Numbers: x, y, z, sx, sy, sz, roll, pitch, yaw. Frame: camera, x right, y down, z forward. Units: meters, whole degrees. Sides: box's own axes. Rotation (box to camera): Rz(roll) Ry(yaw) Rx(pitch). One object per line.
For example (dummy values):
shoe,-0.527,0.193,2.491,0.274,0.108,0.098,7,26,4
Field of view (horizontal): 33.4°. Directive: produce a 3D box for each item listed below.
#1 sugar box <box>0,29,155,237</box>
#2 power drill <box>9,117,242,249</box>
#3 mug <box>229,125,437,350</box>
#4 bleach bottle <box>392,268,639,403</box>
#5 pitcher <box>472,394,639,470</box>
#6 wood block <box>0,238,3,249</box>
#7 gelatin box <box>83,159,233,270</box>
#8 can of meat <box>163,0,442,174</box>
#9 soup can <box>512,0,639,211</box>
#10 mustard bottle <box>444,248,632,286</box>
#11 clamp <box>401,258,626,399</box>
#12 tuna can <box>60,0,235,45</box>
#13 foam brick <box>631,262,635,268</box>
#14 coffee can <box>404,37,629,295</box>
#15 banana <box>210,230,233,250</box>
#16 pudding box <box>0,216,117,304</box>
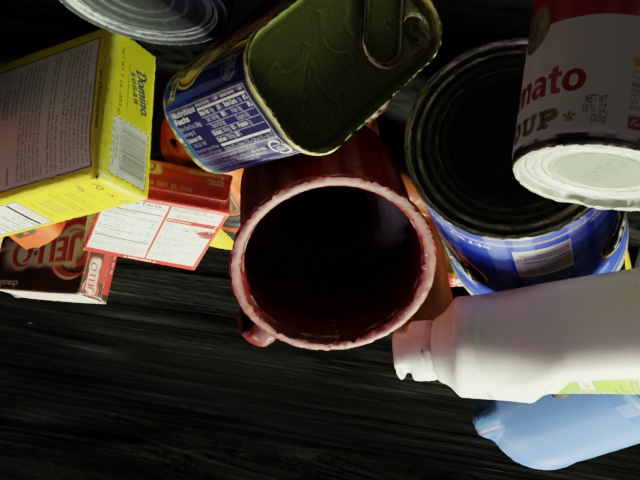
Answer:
sugar box,-0.177,-0.052,0.610,0.176,0.093,0.048,-13,154,29
power drill,-0.122,-0.033,0.716,0.188,0.057,0.184,-4,155,10
mug,-0.003,0.001,0.513,0.093,0.081,0.117,26,115,-19
bleach bottle,0.156,0.044,0.503,0.251,0.068,0.102,-6,160,18
pitcher,0.251,0.118,0.927,0.145,0.149,0.243,29,158,-6
wood block,-0.351,-0.043,0.821,0.206,0.091,0.090,7,164,14
gelatin box,-0.099,-0.017,0.646,0.073,0.030,0.089,11,153,-17
can of meat,-0.010,-0.076,0.468,0.084,0.102,0.057,-9,121,56
soup can,0.112,-0.069,0.401,0.068,0.102,0.068,10,164,3
mustard bottle,0.117,0.017,0.765,0.192,0.058,0.096,2,160,30
clamp,0.126,0.043,0.700,0.164,0.036,0.210,19,154,-2
tuna can,-0.078,-0.121,0.475,0.086,0.033,0.086,10,164,3
foam brick,0.240,0.059,0.772,0.053,0.078,0.051,18,175,1
coffee can,0.106,-0.025,0.552,0.103,0.103,0.140,6,163,18
banana,-0.141,-0.033,0.814,0.197,0.037,0.070,18,171,-19
pudding box,-0.218,0.005,0.892,0.114,0.090,0.039,0,161,36
